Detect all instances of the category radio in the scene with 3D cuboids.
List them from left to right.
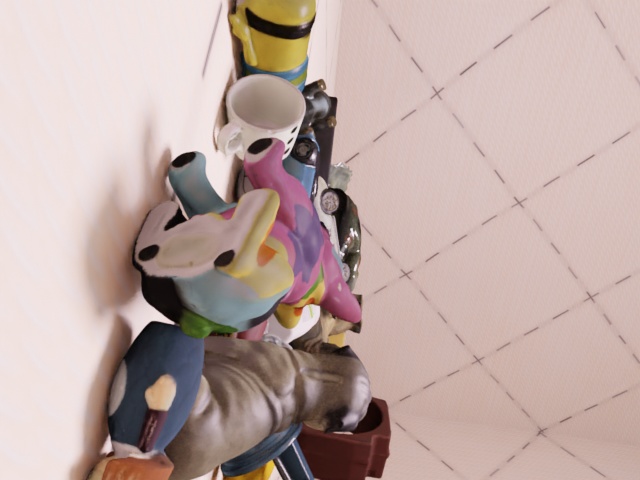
[{"bbox_3d":[-0.032,-0.139,0.968,0.131,0.073,0.229,-178,-84,-73],"label":"radio"}]

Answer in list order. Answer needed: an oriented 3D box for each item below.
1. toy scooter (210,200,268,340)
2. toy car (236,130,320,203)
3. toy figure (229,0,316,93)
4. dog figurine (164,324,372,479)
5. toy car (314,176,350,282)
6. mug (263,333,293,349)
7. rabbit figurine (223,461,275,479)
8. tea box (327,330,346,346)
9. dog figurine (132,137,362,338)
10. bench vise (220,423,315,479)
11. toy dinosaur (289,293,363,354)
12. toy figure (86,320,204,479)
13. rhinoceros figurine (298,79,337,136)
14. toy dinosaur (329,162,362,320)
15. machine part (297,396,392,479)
[{"bbox_3d":[-0.089,0.036,0.590,0.184,0.075,0.135,-83,178,-48],"label":"toy scooter"},{"bbox_3d":[-0.056,-0.063,0.697,0.109,0.103,0.161,88,12,-64],"label":"toy car"},{"bbox_3d":[-0.048,-0.222,0.620,0.180,0.089,0.082,90,3,-51],"label":"toy figure"},{"bbox_3d":[-0.051,0.150,0.467,0.172,0.191,0.121,-76,172,-56],"label":"dog figurine"},{"bbox_3d":[-0.002,-0.003,0.869,0.074,0.056,0.201,1,-78,55],"label":"toy car"},{"bbox_3d":[-0.068,0.168,0.634,0.107,0.109,0.081,-53,179,36],"label":"mug"},{"bbox_3d":[-0.099,0.387,0.770,0.173,0.122,0.162,88,5,-65],"label":"rabbit figurine"},{"bbox_3d":[-0.035,0.213,1.100,0.068,0.170,0.098,-63,158,-81],"label":"tea box"},{"bbox_3d":[-0.039,0.032,0.454,0.219,0.109,0.191,59,28,-42],"label":"dog figurine"},{"bbox_3d":[-0.064,0.269,0.745,0.240,0.129,0.223,62,14,-3],"label":"bench vise"},{"bbox_3d":[-0.016,0.142,1.020,0.472,0.199,0.104,-79,174,-55],"label":"toy dinosaur"},{"bbox_3d":[-0.121,0.135,0.366,0.064,0.058,0.154,74,28,-66],"label":"toy figure"},{"bbox_3d":[-0.037,-0.185,0.798,0.073,0.112,0.190,67,27,-17],"label":"rhinoceros figurine"},{"bbox_3d":[0.024,-0.032,1.039,0.405,0.131,0.192,-113,-156,-62],"label":"toy dinosaur"},{"bbox_3d":[0.016,0.323,0.925,0.201,0.202,0.087,-70,169,-80],"label":"machine part"}]
